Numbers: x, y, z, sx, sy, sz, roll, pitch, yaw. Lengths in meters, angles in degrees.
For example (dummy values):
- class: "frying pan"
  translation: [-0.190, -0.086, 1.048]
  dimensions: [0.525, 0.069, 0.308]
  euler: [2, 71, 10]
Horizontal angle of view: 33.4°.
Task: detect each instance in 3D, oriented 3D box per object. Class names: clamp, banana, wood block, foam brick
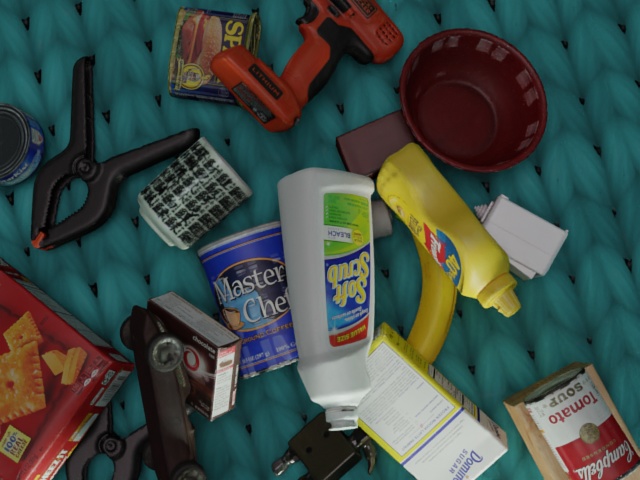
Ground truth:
- class: "clamp"
  translation: [-0.236, -0.075, 1.145]
  dimensions: [0.165, 0.036, 0.210]
  euler: [26, 88, 13]
- class: "banana"
  translation: [0.110, 0.068, 1.127]
  dimensions: [0.070, 0.037, 0.198]
  euler: [2, 83, 24]
- class: "clamp"
  translation: [-0.224, 0.206, 1.126]
  dimensions: [0.120, 0.039, 0.171]
  euler: [33, 81, 11]
- class: "wood block"
  translation: [0.277, 0.236, 1.079]
  dimensions: [0.091, 0.090, 0.206]
  euler: [-28, 85, -1]
- class: "foam brick"
  translation: [0.060, -0.096, 1.131]
  dimensions: [0.078, 0.053, 0.051]
  euler: [-24, 85, -1]

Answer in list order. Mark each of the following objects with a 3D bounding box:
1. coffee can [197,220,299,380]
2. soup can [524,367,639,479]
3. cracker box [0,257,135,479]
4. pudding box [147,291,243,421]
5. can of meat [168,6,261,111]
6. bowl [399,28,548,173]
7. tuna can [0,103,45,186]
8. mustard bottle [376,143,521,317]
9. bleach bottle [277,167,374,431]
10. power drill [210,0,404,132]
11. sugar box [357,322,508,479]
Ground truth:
- class: "coffee can"
  translation: [-0.056, 0.061, 1.098]
  dimensions: [0.103, 0.103, 0.140]
  euler: [-19, 86, 0]
- class: "soup can"
  translation: [0.246, 0.180, 1.005]
  dimensions: [0.068, 0.068, 0.102]
  euler: [-31, 84, -1]
- class: "cracker box"
  translation: [-0.326, 0.131, 1.103]
  dimensions: [0.214, 0.072, 0.164]
  euler: [36, 87, 14]
- class: "pudding box"
  translation: [-0.132, 0.116, 1.087]
  dimensions: [0.114, 0.039, 0.090]
  euler: [28, 124, 33]
- class: "can of meat"
  translation: [-0.113, -0.196, 1.144]
  dimensions: [0.084, 0.057, 0.102]
  euler: [9, 85, 5]
- class: "bowl"
  translation: [0.153, -0.137, 1.116]
  dimensions: [0.162, 0.055, 0.162]
  euler: [4, 72, -11]
- class: "tuna can"
  translation: [-0.339, -0.101, 1.144]
  dimensions: [0.086, 0.033, 0.086]
  euler: [-4, 78, 18]
- class: "mustard bottle"
  translation: [0.133, -0.003, 1.062]
  dimensions: [0.058, 0.096, 0.192]
  euler: [-33, 71, -13]
- class: "bleach bottle"
  translation: [0.016, 0.059, 1.048]
  dimensions: [0.068, 0.102, 0.251]
  euler: [-20, 70, 44]
- class: "power drill"
  translation: [-0.024, -0.218, 1.103]
  dimensions: [0.184, 0.057, 0.187]
  euler: [47, 71, -10]
- class: "sugar box"
  translation: [0.098, 0.177, 1.091]
  dimensions: [0.176, 0.048, 0.093]
  euler: [43, 106, -7]
